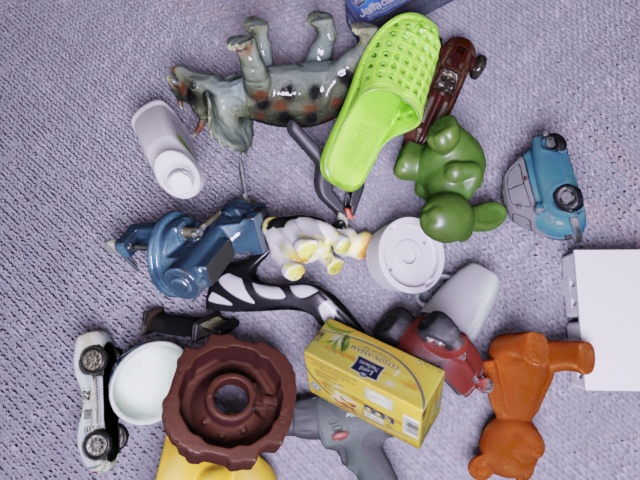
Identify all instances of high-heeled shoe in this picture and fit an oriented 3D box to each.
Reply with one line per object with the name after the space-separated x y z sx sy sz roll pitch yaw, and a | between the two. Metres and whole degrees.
-0.051 0.115 0.782 0.249 0.086 0.145 43 92 13 | high-heeled shoe

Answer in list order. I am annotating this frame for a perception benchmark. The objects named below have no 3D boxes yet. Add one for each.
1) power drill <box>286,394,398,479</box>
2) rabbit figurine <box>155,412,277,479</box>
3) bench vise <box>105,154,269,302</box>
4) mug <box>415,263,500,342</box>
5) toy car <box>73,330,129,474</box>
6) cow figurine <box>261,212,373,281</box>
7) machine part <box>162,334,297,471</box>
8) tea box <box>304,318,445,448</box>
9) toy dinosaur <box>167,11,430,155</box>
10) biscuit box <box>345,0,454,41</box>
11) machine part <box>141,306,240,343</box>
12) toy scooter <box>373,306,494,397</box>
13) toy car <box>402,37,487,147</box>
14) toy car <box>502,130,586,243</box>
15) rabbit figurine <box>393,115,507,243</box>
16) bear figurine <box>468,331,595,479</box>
0.039 0.304 0.721 0.232 0.085 0.207 -13 54 -2 | power drill
-0.139 0.323 0.746 0.173 0.122 0.162 16 71 -6 | rabbit figurine
-0.196 -0.004 0.778 0.241 0.128 0.224 0 44 21 | bench vise
0.199 0.083 0.768 0.107 0.080 0.110 -47 46 -13 | mug
-0.322 0.233 0.784 0.056 0.073 0.201 -8 78 0 | toy car
-0.002 -0.001 0.778 0.098 0.167 0.068 45 124 34 | cow figurine
-0.117 0.211 0.705 0.179 0.056 0.179 6 53 -9 | machine part
0.068 0.183 0.695 0.170 0.098 0.068 23 49 26 | tea box
-0.028 -0.235 0.820 0.405 0.192 0.131 -6 43 -10 | toy dinosaur
0.141 -0.392 0.864 0.203 0.062 0.059 -28 77 -1 | biscuit box
-0.196 0.126 0.798 0.139 0.084 0.039 3 102 14 | machine part
0.156 0.152 0.717 0.135 0.184 0.075 43 71 -10 | toy scooter
0.186 -0.224 0.830 0.089 0.053 0.202 26 81 -1 | toy car
0.314 -0.069 0.769 0.103 0.109 0.161 -16 69 20 | toy car
0.179 -0.058 0.761 0.159 0.121 0.170 37 48 -28 | rabbit figurine
0.268 0.223 0.704 0.120 0.132 0.196 16 73 -18 | bear figurine
